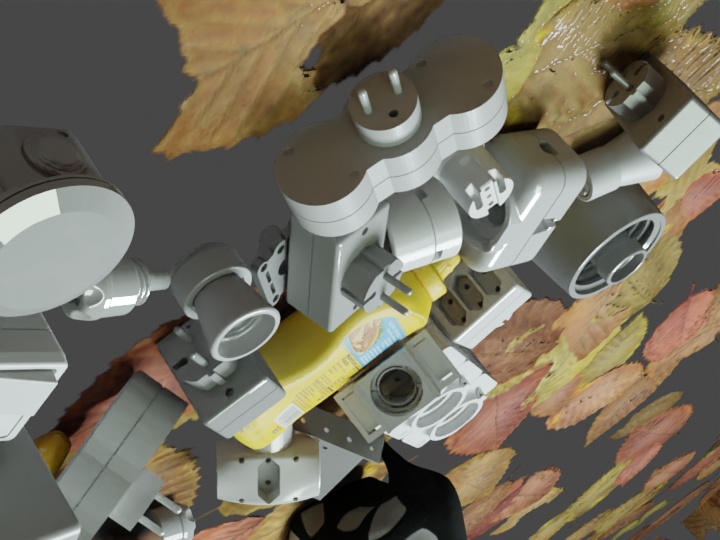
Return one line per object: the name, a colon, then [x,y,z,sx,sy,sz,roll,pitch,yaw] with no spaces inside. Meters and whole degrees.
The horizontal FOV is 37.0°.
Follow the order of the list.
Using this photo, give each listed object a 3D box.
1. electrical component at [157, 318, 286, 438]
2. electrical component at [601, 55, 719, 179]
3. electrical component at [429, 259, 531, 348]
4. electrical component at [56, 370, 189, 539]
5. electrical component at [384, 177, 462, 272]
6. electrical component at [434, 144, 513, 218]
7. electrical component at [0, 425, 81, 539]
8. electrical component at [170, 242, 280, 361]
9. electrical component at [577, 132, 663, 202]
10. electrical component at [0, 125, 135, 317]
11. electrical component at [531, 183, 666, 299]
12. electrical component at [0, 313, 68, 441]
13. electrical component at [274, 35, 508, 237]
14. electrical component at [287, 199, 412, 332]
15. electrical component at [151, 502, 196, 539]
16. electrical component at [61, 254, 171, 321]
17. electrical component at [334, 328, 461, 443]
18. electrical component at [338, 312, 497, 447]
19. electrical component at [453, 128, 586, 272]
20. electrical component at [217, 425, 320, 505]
electrical component: [-0.091,0.055,0.647,0.047,0.065,0.076,-37,153,-1]
electrical component: [0.190,-0.114,0.719,0.076,0.083,0.047,34,112,-22]
electrical component: [0.098,0.024,0.848,0.066,0.047,0.077,-43,153,12]
electrical component: [-0.147,0.137,0.670,0.138,0.074,0.052,-53,-175,11]
electrical component: [0.030,-0.027,0.676,0.047,0.055,0.055,-21,150,-21]
electrical component: [0.069,-0.061,0.677,0.040,0.046,0.040,-29,152,-17]
electrical component: [-0.211,0.134,0.582,0.056,0.108,0.108,-13,145,-43]
electrical component: [-0.078,0.017,0.614,0.045,0.055,0.045,-29,152,-17]
electrical component: [0.187,-0.077,0.802,0.065,0.044,0.044,-23,151,-17]
electrical component: [-0.145,-0.022,0.475,0.080,0.051,0.080,-29,152,-17]
electrical component: [0.200,-0.023,0.880,0.108,0.060,0.108,-28,152,-17]
electrical component: [-0.191,0.049,0.522,0.061,0.061,0.096,-49,151,23]
electrical component: [0.015,-0.080,0.573,0.138,0.052,0.073,-34,153,-5]
electrical component: [0.000,0.000,0.641,0.047,0.076,0.083,-41,154,-33]
electrical component: [-0.161,0.203,0.835,0.061,0.035,0.035,-9,142,-40]
electrical component: [-0.126,0.007,0.563,0.061,0.035,0.035,-6,140,-49]
electrical component: [0.026,0.079,0.762,0.081,0.042,0.064,-37,-177,6]
electrical component: [0.047,0.090,0.875,0.089,0.061,0.150,-40,153,6]
electrical component: [0.100,-0.046,0.729,0.059,0.053,0.095,-13,145,-40]
electrical component: [-0.069,0.133,0.810,0.077,0.043,0.079,0,106,-7]
